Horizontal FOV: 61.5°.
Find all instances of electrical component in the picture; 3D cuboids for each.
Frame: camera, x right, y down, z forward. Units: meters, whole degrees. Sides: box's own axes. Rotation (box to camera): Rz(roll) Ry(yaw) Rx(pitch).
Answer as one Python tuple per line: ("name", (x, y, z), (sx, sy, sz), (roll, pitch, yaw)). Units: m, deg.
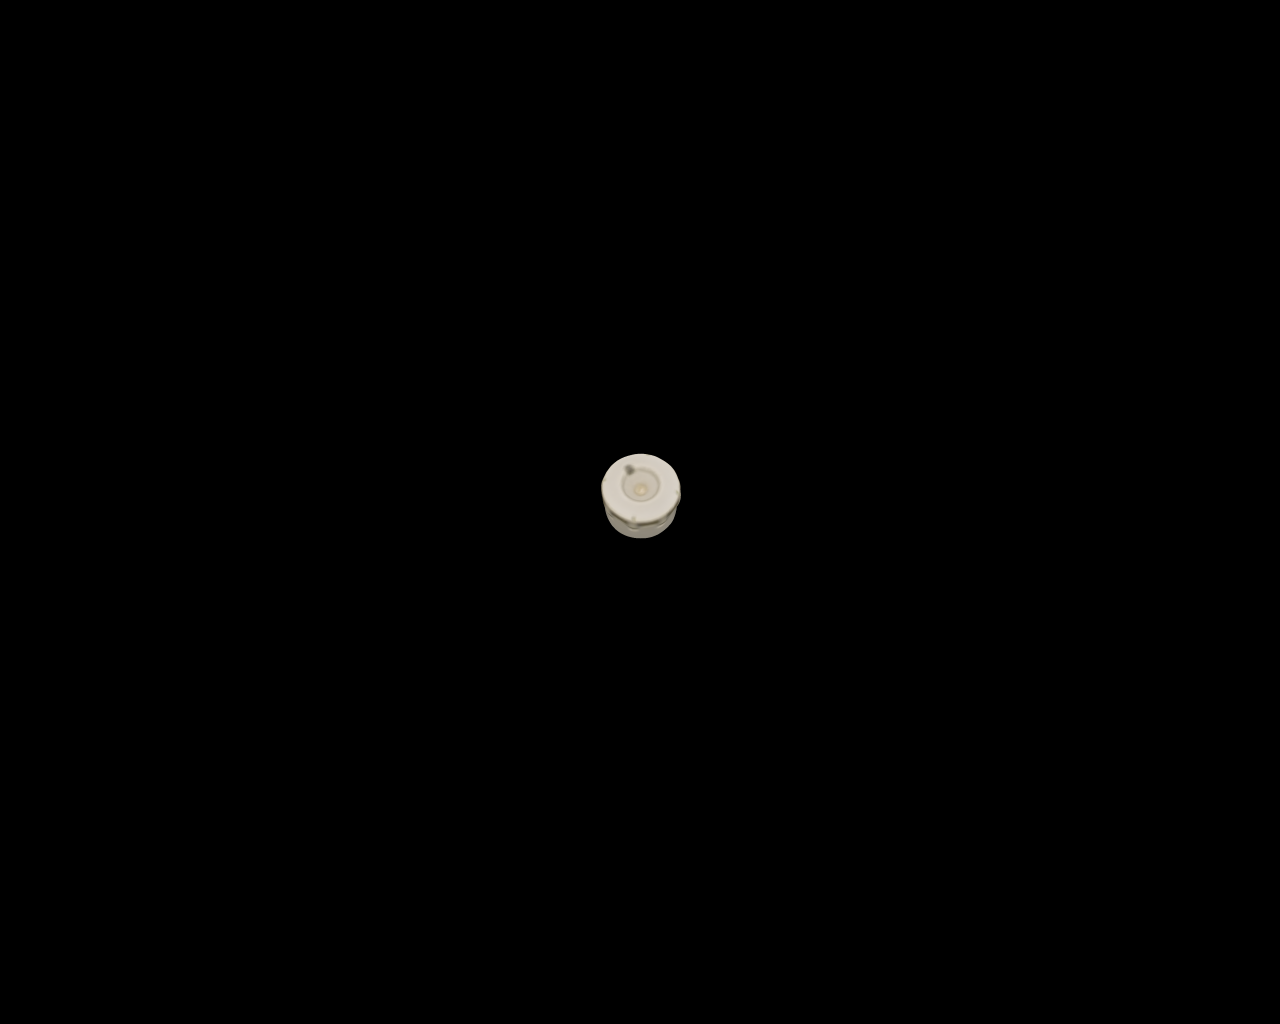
("electrical component", (0.001, -0.003, 0.650), (0.048, 0.048, 0.062), (0, -26, 0))
